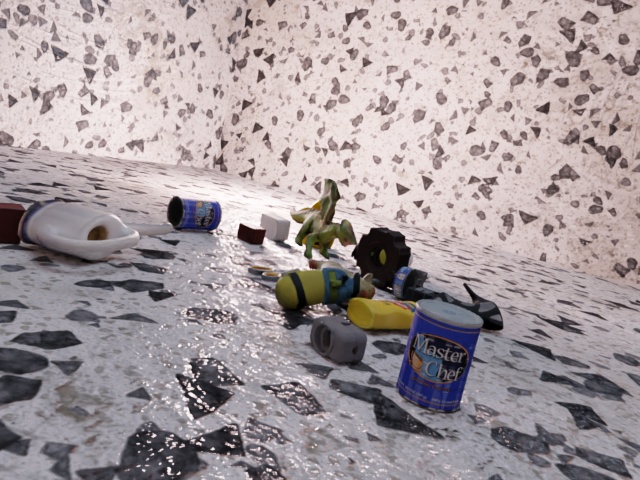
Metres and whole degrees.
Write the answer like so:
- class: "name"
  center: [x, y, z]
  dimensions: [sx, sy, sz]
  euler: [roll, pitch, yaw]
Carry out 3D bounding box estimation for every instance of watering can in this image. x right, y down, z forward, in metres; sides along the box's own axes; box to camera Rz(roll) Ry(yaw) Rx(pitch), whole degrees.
- class: "watering can"
  center: [-0.495, -0.022, 1.140]
  dimensions: [0.225, 0.103, 0.349]
  euler: [15, 10, 12]

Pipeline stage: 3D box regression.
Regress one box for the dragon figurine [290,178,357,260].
- class: "dragon figurine"
  center: [0.005, -0.083, 1.643]
  dimensions: [0.122, 0.239, 0.418]
  euler: [11, 27, -32]
